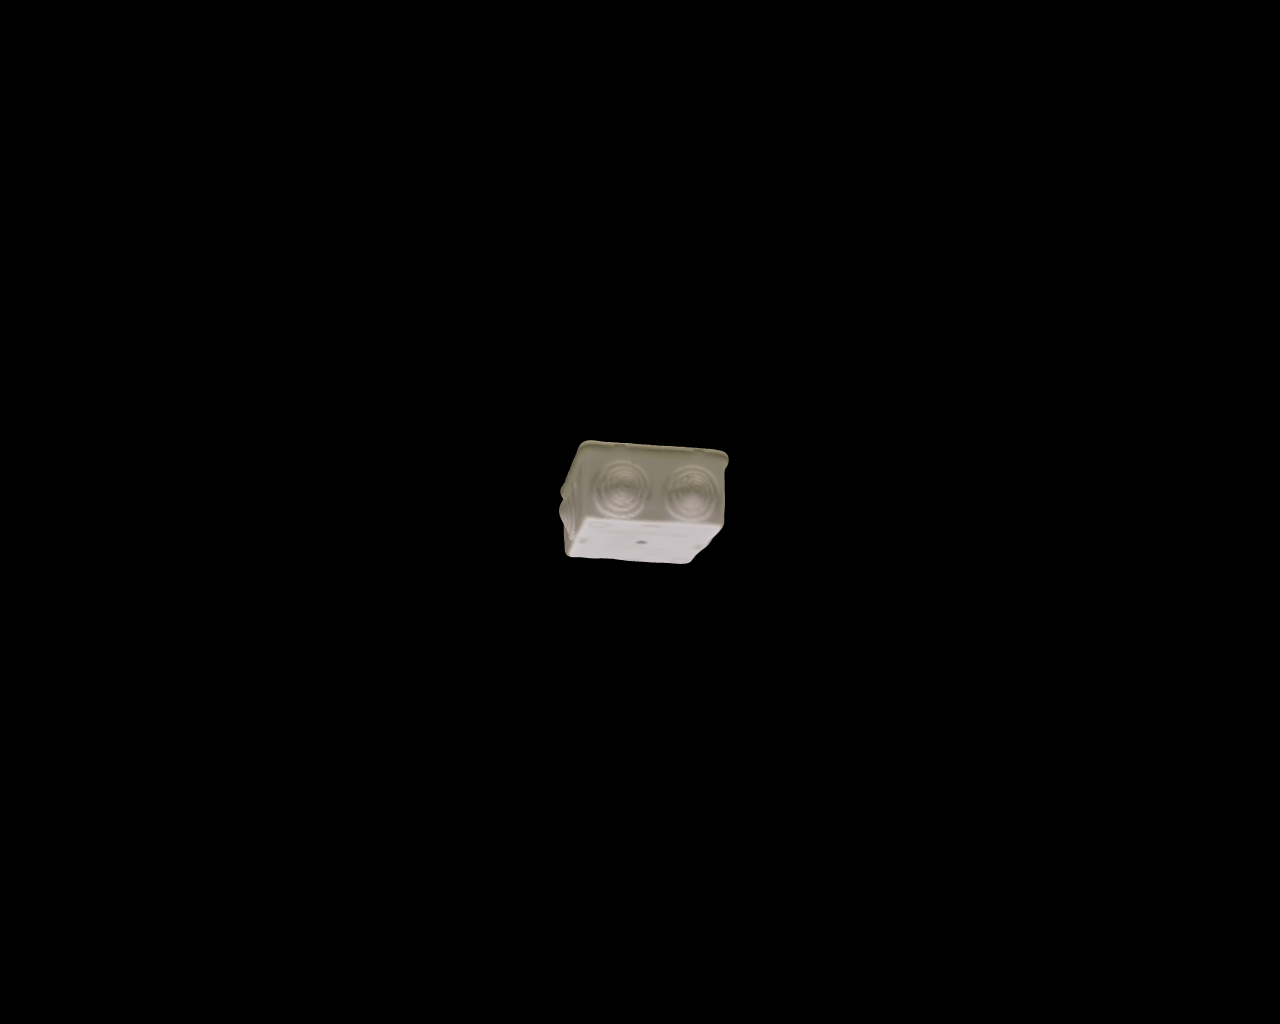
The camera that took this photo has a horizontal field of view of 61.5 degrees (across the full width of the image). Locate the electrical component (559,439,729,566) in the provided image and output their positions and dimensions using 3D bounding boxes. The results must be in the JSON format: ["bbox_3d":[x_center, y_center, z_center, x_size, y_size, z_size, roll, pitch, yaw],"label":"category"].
[{"bbox_3d":[0.001,-0.003,0.650,0.100,0.048,0.099,4,-19,-12],"label":"electrical component"}]
